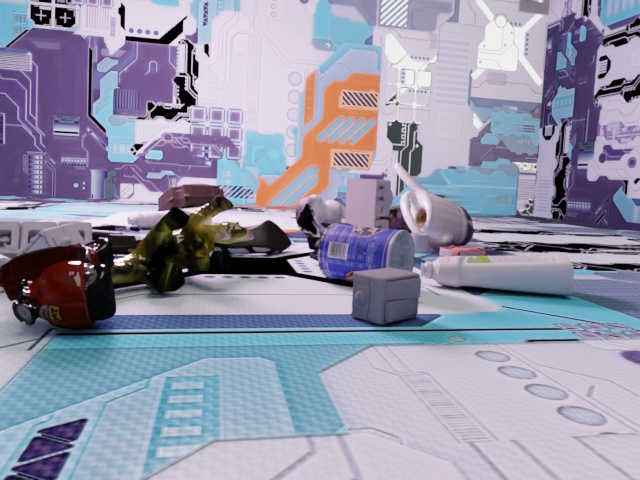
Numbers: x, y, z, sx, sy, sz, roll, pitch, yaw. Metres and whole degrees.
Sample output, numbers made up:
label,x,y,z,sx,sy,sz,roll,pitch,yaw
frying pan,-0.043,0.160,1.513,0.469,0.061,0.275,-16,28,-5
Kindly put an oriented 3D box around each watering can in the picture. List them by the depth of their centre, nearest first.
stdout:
label,x,y,z,sx,sy,sz,roll,pitch,yaw
watering can,0.333,-0.098,1.538,0.223,0.356,0.102,16,-48,-21

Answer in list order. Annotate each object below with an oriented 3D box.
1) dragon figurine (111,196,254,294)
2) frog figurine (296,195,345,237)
label,x,y,z,sx,sy,sz,roll,pitch,yaw
dragon figurine,-0.276,0.031,0.861,0.414,0.122,0.240,-19,0,-36
frog figurine,0.005,-0.081,1.607,0.121,0.137,0.162,-31,0,44
